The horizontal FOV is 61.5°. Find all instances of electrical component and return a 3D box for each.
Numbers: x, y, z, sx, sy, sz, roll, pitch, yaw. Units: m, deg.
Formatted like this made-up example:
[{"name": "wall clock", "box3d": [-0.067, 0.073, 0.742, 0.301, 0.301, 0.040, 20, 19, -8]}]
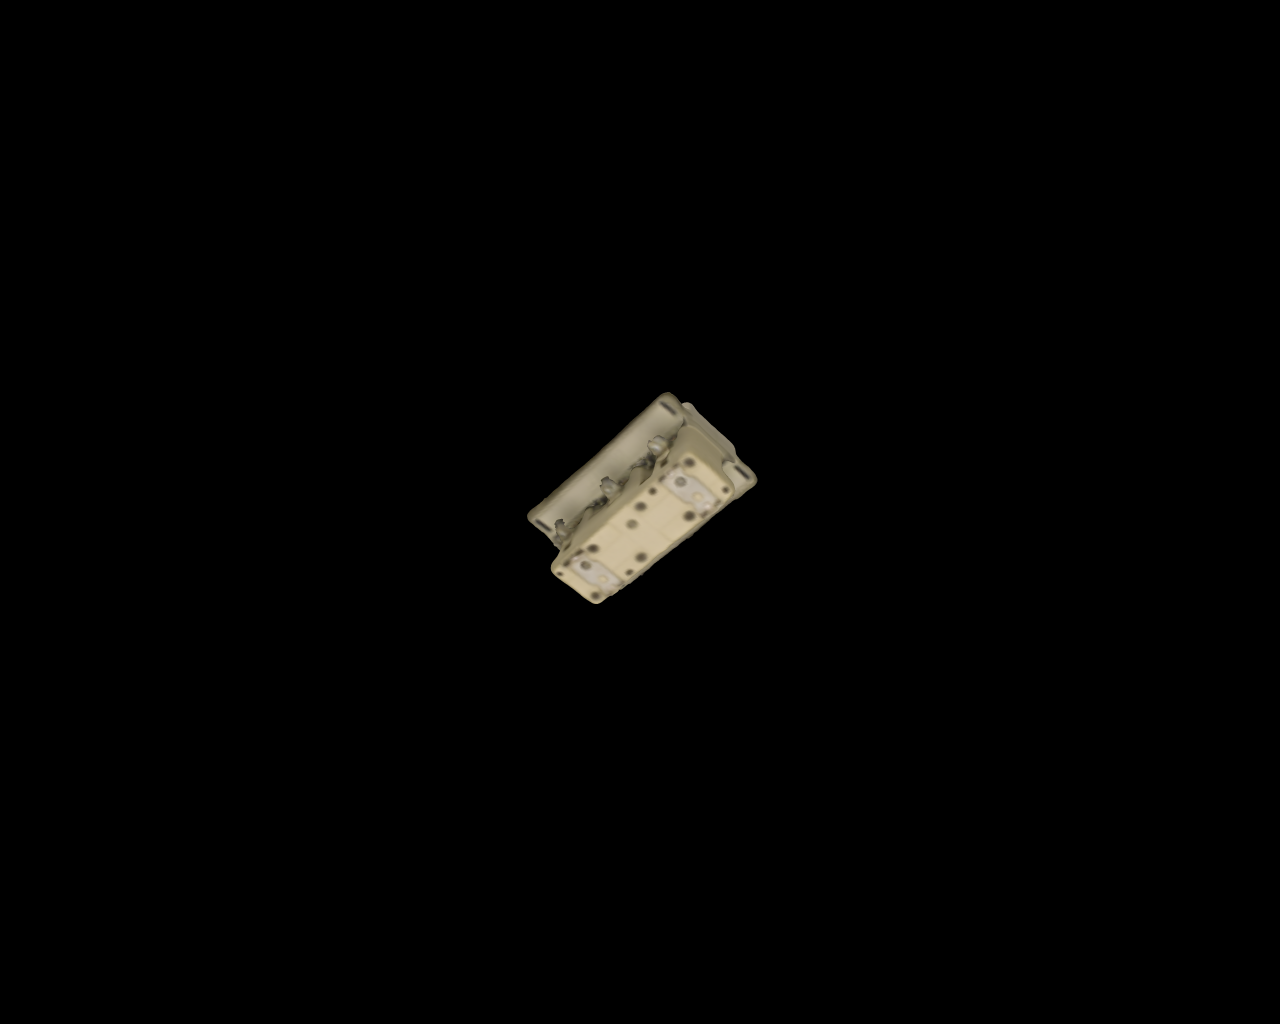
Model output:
[{"name": "electrical component", "box3d": [0.001, -0.003, 0.650, 0.121, 0.078, 0.063, -39, 24, 22]}]
